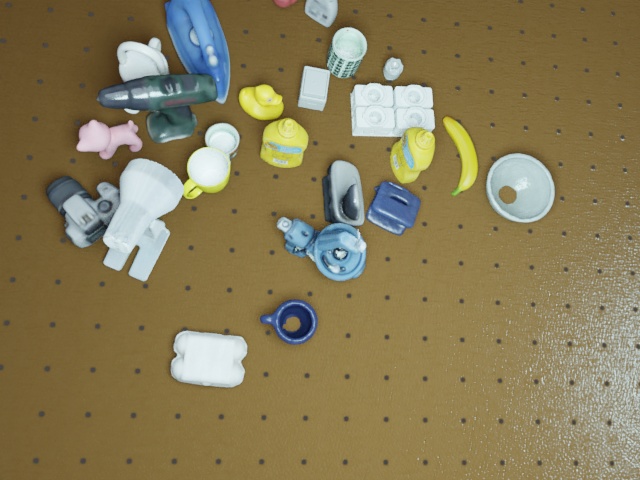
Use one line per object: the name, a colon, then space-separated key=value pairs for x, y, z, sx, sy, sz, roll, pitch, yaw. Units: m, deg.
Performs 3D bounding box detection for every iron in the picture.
iron: x=-0.260 y=-0.446 z=1.271 sx=0.119 sy=0.141 sz=0.258 roll=-21 pitch=83 yaw=-12

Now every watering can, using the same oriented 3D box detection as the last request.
watering can: x=-0.369 y=-0.349 z=1.208 sx=0.101 sy=0.194 sz=0.173 roll=-7 pitch=80 yaw=-10

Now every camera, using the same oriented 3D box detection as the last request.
camera: x=-0.486 y=-0.078 z=1.184 sx=0.143 sy=0.100 sz=0.137 roll=-42 pitch=88 yaw=-14

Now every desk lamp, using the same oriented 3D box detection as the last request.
desk lamp: x=-0.357 y=-0.037 z=1.139 sx=0.118 sy=0.213 sz=0.203 roll=22 pitch=76 yaw=-4

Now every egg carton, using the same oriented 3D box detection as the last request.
egg carton: x=-0.228 y=0.246 z=1.178 sx=0.150 sy=0.069 sz=0.107 roll=6 pitch=78 yaw=-8

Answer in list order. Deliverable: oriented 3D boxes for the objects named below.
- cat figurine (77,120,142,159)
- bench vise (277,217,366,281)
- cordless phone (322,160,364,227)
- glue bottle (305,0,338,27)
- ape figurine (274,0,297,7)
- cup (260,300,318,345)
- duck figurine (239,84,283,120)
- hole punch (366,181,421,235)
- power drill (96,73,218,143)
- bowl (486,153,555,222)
cat figurine: x=-0.449 y=-0.222 z=1.209 sx=0.128 sy=0.117 sz=0.067 roll=-21 pitch=83 yaw=-12
bench vise: x=0.009 y=0.016 z=1.184 sx=0.207 sy=0.219 sz=0.121 roll=9 pitch=78 yaw=-7
cordless phone: x=0.064 y=-0.111 z=1.235 sx=0.094 sy=0.185 sz=0.147 roll=-7 pitch=80 yaw=-10
glue bottle: x=0.011 y=-0.566 z=1.321 sx=0.078 sy=0.173 sz=0.037 roll=34 pitch=76 yaw=-1
ape figurine: x=-0.082 y=-0.605 z=1.356 sx=0.078 sy=0.092 sz=0.076 roll=32 pitch=76 yaw=-1
cup: x=-0.069 y=0.174 z=1.205 sx=0.118 sy=0.095 sz=0.092 roll=5 pitch=78 yaw=-8
duck figurine: x=-0.132 y=-0.323 z=1.296 sx=0.104 sy=0.086 sz=0.077 roll=19 pitch=77 yaw=-5
hole punch: x=0.168 y=-0.078 z=1.293 sx=0.108 sy=0.091 sz=0.101 roll=26 pitch=76 yaw=-3
power drill: x=-0.327 y=-0.278 z=1.193 sx=0.230 sy=0.208 sz=0.075 roll=-17 pitch=82 yaw=-12
bowl: x=0.461 y=-0.115 z=1.356 sx=0.167 sy=0.074 sz=0.167 roll=2 pitch=79 yaw=-9
